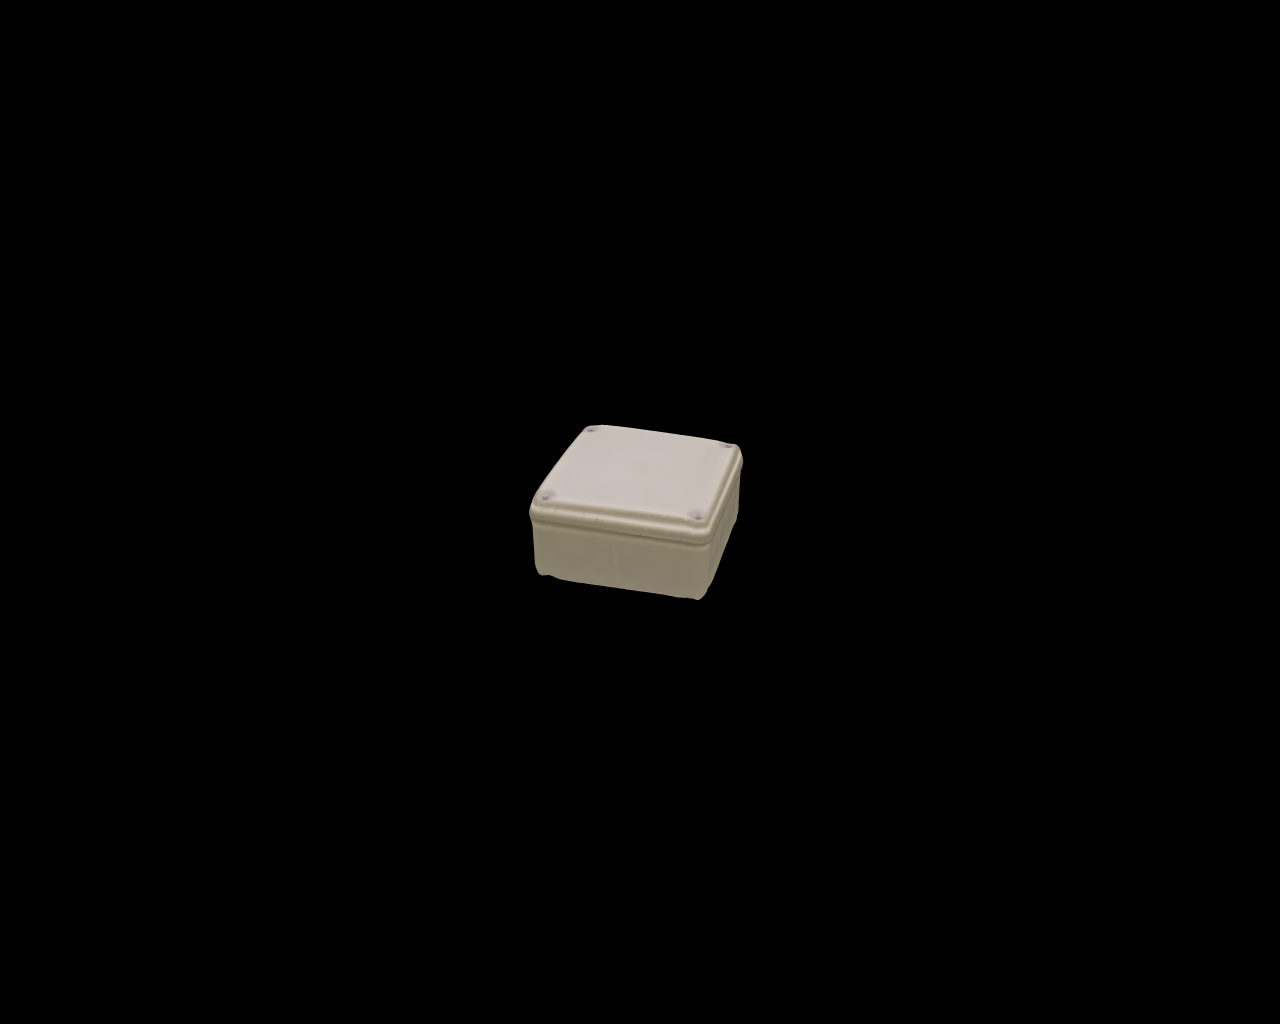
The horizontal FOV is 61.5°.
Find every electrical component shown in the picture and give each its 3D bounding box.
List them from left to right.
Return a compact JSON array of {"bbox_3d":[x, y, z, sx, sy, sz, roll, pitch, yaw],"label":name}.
[{"bbox_3d":[0.001,-0.003,0.650,0.109,0.056,0.109,8,32,14],"label":"electrical component"}]
